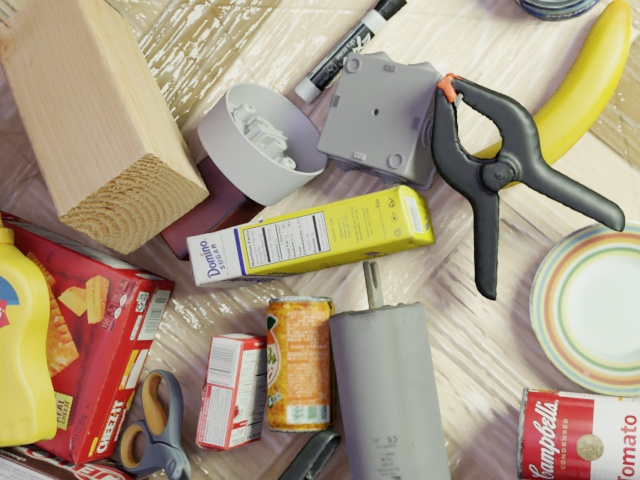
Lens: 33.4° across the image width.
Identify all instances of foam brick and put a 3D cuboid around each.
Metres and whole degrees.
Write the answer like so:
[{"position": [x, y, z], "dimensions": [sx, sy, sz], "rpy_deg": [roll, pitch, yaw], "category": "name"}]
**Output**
[{"position": [-0.094, -0.025, 0.885], "dimensions": [0.078, 0.053, 0.051], "rpy_deg": [-41, 76, 9], "category": "foam brick"}]

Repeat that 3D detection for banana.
[{"position": [0.172, -0.098, 0.817], "dimensions": [0.198, 0.037, 0.070], "rpy_deg": [-40, 77, 11], "category": "banana"}]

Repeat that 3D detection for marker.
[{"position": [0.027, -0.161, 0.875], "dimensions": [0.121, 0.020, 0.020], "rpy_deg": [-45, 76, 10], "category": "marker"}]

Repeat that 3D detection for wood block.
[{"position": [-0.181, -0.103, 0.866], "dimensions": [0.091, 0.090, 0.206], "rpy_deg": [-35, 59, 12], "category": "wood block"}]

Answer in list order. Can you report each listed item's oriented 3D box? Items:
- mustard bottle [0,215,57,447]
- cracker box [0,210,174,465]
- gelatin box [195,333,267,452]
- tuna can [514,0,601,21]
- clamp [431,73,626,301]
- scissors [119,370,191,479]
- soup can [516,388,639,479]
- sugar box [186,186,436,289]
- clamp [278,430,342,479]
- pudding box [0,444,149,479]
[{"position": [-0.262, 0.067, 0.851], "dimensions": [0.096, 0.058, 0.191], "rpy_deg": [-6, 84, 21], "category": "mustard bottle"}, {"position": [-0.253, 0.074, 0.916], "dimensions": [0.214, 0.072, 0.164], "rpy_deg": [21, 92, 18], "category": "cracker box"}, {"position": [-0.068, 0.121, 0.856], "dimensions": [0.030, 0.073, 0.089], "rpy_deg": [8, 90, 18], "category": "gelatin box"}, {"position": [0.184, -0.215, 0.823], "dimensions": [0.086, 0.033, 0.086], "rpy_deg": [-1, 86, 17], "category": "tuna can"}, {"position": [0.129, -0.041, 0.790], "dimensions": [0.120, 0.039, 0.171], "rpy_deg": [-40, 90, 11], "category": "clamp"}, {"position": [-0.123, 0.188, 0.843], "dimensions": [0.096, 0.016, 0.202], "rpy_deg": [-53, 36, 25], "category": "scissors"}, {"position": [0.198, 0.146, 0.777], "dimensions": [0.102, 0.068, 0.068], "rpy_deg": [3, 87, 16], "category": "soup can"}, {"position": [-0.005, 0.001, 0.835], "dimensions": [0.176, 0.093, 0.048], "rpy_deg": [-16, 82, 16], "category": "sugar box"}, {"position": [-0.050, 0.253, 0.779], "dimensions": [0.210, 0.036, 0.165], "rpy_deg": [-27, 61, 5], "category": "clamp"}, {"position": [-0.212, 0.200, 0.886], "dimensions": [0.114, 0.090, 0.039], "rpy_deg": [14, 91, 18], "category": "pudding box"}]
